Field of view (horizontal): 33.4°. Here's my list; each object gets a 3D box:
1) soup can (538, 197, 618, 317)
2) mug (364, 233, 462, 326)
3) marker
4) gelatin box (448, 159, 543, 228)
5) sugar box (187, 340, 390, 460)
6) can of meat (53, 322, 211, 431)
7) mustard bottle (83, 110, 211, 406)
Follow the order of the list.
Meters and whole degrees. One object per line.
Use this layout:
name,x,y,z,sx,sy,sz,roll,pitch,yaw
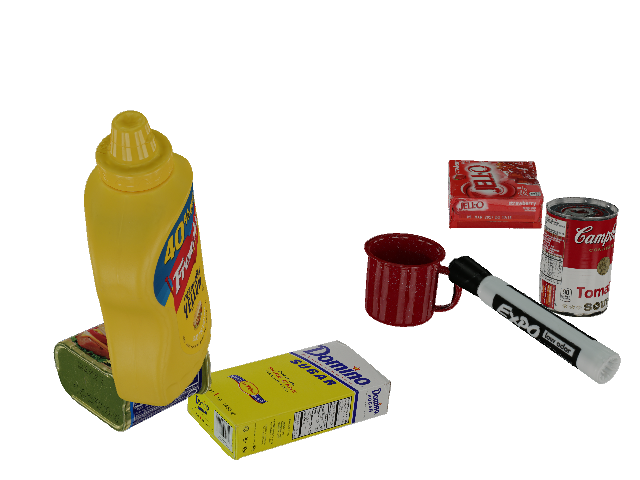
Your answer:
soup can,0.250,0.016,1.039,0.068,0.102,0.068,1,18,0
mug,0.105,0.049,1.225,0.117,0.081,0.093,11,25,17
marker,0.117,0.041,0.604,0.020,0.020,0.121,0,27,-42
gelatin box,0.141,-0.039,0.873,0.073,0.030,0.089,1,24,6
sugar box,-0.029,0.150,1.030,0.175,0.048,0.093,-14,31,-32
can of meat,-0.153,0.102,0.863,0.102,0.057,0.083,23,34,39
mustard bottle,-0.100,0.004,0.622,0.058,0.192,0.096,9,46,9
